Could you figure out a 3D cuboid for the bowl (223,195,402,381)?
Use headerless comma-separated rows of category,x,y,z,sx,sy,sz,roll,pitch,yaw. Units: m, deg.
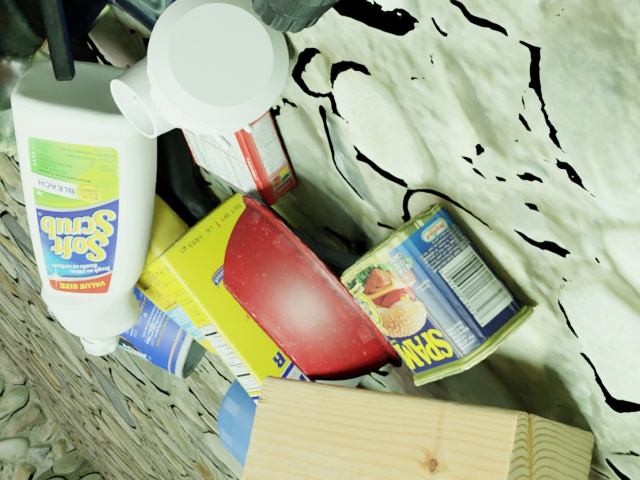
bowl,-0.017,0.046,0.740,0.162,0.055,0.162,47,173,7

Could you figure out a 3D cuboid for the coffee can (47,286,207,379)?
coffee can,-0.166,0.054,0.993,0.140,0.102,0.103,25,154,6

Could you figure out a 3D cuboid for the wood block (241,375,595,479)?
wood block,0.055,0.148,0.682,0.207,0.091,0.090,1,165,44

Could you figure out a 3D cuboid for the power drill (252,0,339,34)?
power drill,-0.053,-0.169,0.446,0.187,0.057,0.185,26,159,-10

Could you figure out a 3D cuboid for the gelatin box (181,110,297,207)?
gelatin box,-0.062,-0.072,0.738,0.089,0.030,0.073,32,153,39

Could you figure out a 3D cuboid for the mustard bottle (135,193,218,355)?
mustard bottle,-0.104,0.039,0.884,0.191,0.058,0.096,44,146,-9

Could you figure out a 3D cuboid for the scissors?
scissors,-0.005,0.001,0.763,0.202,0.016,0.096,47,161,4

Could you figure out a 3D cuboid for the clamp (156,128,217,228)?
clamp,-0.118,-0.042,0.887,0.165,0.036,0.210,13,140,56

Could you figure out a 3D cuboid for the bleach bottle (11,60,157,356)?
bleach bottle,-0.165,-0.008,0.796,0.102,0.068,0.251,10,131,7

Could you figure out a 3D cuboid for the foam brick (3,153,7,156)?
foam brick,-0.290,-0.131,1.022,0.053,0.078,0.051,43,158,23

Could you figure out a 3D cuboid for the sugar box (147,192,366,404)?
sugar box,-0.042,0.058,0.827,0.176,0.093,0.048,51,153,-6

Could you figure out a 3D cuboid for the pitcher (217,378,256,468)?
pitcher,0.012,0.193,0.887,0.243,0.145,0.149,32,156,44

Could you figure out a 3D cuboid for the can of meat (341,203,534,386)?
can of meat,0.065,0.032,0.629,0.084,0.057,0.102,52,159,1
